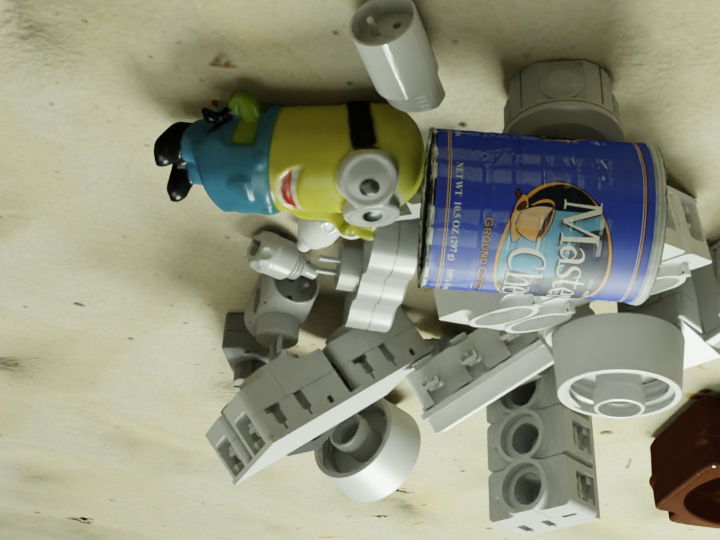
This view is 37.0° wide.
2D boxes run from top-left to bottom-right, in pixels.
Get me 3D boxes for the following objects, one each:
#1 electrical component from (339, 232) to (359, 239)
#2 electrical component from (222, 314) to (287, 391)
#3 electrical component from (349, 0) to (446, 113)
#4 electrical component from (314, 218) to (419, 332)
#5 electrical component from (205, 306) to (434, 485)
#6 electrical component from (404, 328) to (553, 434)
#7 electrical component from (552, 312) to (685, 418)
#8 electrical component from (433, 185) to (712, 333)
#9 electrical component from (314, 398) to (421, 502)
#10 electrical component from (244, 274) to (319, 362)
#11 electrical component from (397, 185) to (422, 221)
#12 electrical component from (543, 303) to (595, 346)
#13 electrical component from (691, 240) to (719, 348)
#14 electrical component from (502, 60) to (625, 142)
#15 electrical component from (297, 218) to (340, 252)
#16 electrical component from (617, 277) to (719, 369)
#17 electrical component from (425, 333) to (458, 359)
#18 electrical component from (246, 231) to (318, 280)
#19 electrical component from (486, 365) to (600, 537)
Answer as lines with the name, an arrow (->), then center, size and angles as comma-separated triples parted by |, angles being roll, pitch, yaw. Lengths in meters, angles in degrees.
electrical component -> -0.005, -0.053, 0.792 | 0.048, 0.062, 0.048 | 3, 147, 2
electrical component -> -0.100, 0.094, 1.017 | 0.047, 0.075, 0.083 | -1, 147, 7
electrical component -> 0.027, -0.131, 0.685 | 0.043, 0.043, 0.081 | -8, 146, 17
electrical component -> 0.000, 0.000, 0.883 | 0.074, 0.052, 0.138 | 9, 147, -8
electrical component -> -0.038, 0.106, 0.958 | 0.186, 0.060, 0.105 | -26, 165, -35
electrical component -> 0.106, 0.086, 0.955 | 0.121, 0.063, 0.079 | -34, 168, 9
electrical component -> 0.211, 0.086, 0.879 | 0.108, 0.060, 0.108 | 5, 151, 3
electrical component -> 0.159, -0.004, 0.825 | 0.186, 0.060, 0.105 | -22, 160, 34
electrical component -> 0.002, 0.178, 1.117 | 0.108, 0.108, 0.060 | -19, 135, 31
electrical component -> -0.070, 0.042, 0.931 | 0.043, 0.079, 0.077 | 15, 146, -18
electrical component -> 0.065, -0.054, 0.803 | 0.081, 0.042, 0.063 | -8, 149, 17
electrical component -> 0.178, 0.035, 0.918 | 0.045, 0.055, 0.045 | 3, 148, 2
electrical component -> 0.304, 0.022, 0.849 | 0.061, 0.096, 0.061 | 16, 145, -18
electrical component -> 0.134, -0.098, 0.719 | 0.080, 0.051, 0.080 | 3, 147, 2
electrical component -> -0.034, -0.033, 0.852 | 0.035, 0.035, 0.061 | 16, 148, -19
electrical component -> 0.263, 0.041, 0.915 | 0.096, 0.061, 0.062 | 30, 139, -35
electrical component -> 0.086, 0.079, 1.010 | 0.078, 0.040, 0.040 | 10, 147, -10
electrical component -> -0.062, -0.008, 0.894 | 0.061, 0.035, 0.035 | 24, 142, -32
electrical component -> 0.173, 0.170, 1.041 | 0.089, 0.150, 0.062 | -24, 139, 36
